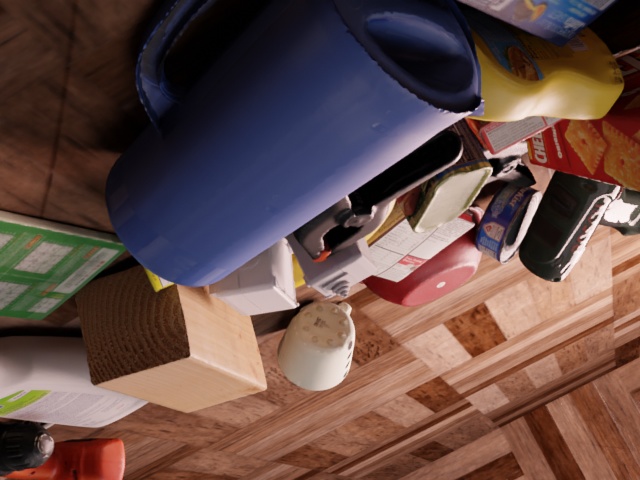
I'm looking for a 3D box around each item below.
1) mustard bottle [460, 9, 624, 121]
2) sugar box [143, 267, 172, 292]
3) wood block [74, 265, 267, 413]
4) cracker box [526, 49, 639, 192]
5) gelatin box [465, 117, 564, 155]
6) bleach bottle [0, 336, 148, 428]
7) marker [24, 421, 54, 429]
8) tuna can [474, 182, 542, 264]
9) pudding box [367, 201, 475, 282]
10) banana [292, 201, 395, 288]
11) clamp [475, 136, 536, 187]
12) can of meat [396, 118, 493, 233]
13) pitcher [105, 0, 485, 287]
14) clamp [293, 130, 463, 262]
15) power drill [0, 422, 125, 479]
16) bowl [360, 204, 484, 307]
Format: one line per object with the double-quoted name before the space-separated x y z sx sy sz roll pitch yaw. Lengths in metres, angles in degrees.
"mustard bottle" 0.121 -0.122 0.741 0.191 0.096 0.058 -8 141 -39
"sugar box" -0.062 -0.026 0.838 0.176 0.048 0.093 -26 160 -10
"wood block" -0.128 0.092 0.963 0.091 0.090 0.206 -18 161 10
"cracker box" 0.288 -0.102 0.857 0.164 0.072 0.214 -22 -159 -18
"gelatin box" 0.162 -0.111 0.860 0.089 0.030 0.073 -28 -156 7
"bleach bottle" -0.253 0.119 0.942 0.103 0.068 0.250 -32 157 17
"marker" -0.290 0.190 1.129 0.121 0.020 0.020 -30 159 12
"tuna can" 0.197 -0.020 1.117 0.086 0.034 0.086 -46 154 -32
"pudding box" 0.081 -0.008 1.041 0.089 0.039 0.114 17 133 -45
"banana" -0.003 0.007 0.995 0.198 0.037 0.069 -31 159 13
"clamp" 0.166 -0.076 0.993 0.209 0.036 0.165 -20 159 -26
"can of meat" 0.088 -0.065 0.860 0.057 0.084 0.102 -18 158 -20
"pitcher" -0.035 -0.076 0.655 0.243 0.149 0.144 -37 173 35
"clamp" 0.034 -0.034 0.812 0.120 0.039 0.172 -6 159 -16
"power drill" -0.281 0.212 1.043 0.185 0.057 0.187 -9 159 32
"bowl" 0.118 0.027 1.164 0.162 0.055 0.162 -23 160 -9
